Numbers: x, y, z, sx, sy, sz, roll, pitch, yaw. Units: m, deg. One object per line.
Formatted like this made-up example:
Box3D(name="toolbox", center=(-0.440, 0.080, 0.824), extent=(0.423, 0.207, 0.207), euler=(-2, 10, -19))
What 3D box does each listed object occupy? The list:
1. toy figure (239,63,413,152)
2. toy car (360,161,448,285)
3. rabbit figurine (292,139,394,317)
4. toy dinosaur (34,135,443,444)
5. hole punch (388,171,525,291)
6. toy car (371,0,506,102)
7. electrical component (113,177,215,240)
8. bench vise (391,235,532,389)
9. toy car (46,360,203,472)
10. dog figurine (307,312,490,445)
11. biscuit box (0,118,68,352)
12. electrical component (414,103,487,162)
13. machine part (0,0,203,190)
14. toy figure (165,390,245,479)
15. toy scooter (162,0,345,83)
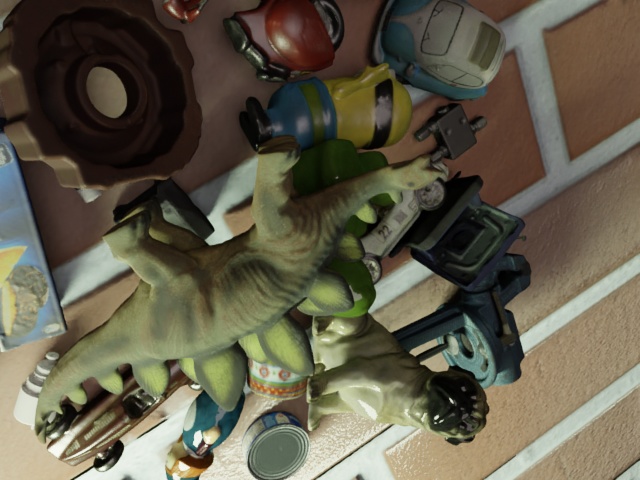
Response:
Box3D(name="toy figure", center=(0.011, -0.129, 0.570), extent=(0.180, 0.082, 0.089), euler=(-18, 109, -18))
Box3D(name="toy car", center=(0.078, -0.016, 0.635), extent=(0.056, 0.073, 0.201), euler=(40, 89, -7))
Box3D(name="rabbit figurine", center=(-0.001, -0.002, 0.557), extent=(0.121, 0.159, 0.170), euler=(7, 73, -64))
Box3D(name="toy dinosaur", center=(-0.105, 0.052, 0.483), extent=(0.472, 0.105, 0.198), euler=(-25, 104, 14))
Box3D(name="hole punch", center=(0.165, -0.010, 0.647), extent=(0.092, 0.116, 0.142), euler=(38, 88, -11))
Box3D(name="toy car", center=(0.145, -0.209, 0.588), extent=(0.161, 0.103, 0.109), euler=(18, 100, -24))
Box3D(name="electrical component", center=(-0.148, -0.005, 0.561), extent=(0.075, 0.048, 0.119), euler=(-42, 118, -4))
Box3D(name="bench vise", center=(0.173, 0.107, 0.696), extent=(0.241, 0.129, 0.223), euler=(-21, 111, -20))
Box3D(name="toy car", center=(-0.208, 0.177, 0.595), extent=(0.202, 0.053, 0.089), euler=(-40, 121, -8))
Box3D(name="dog figurine", center=(0.085, 0.138, 0.611), extent=(0.191, 0.172, 0.121), euler=(2, 150, 2))
Box3D(name="biscuit box", center=(-0.284, -0.003, 0.483), extent=(0.059, 0.063, 0.202), euler=(-16, 119, -26))
Box3D(name="electrical component", center=(0.163, -0.136, 0.664), extent=(0.094, 0.021, 0.063), euler=(-35, 116, -8))
Box3D(name="machine part", center=(-0.186, -0.127, 0.465), extent=(0.179, 0.056, 0.179), euler=(-5, 97, -49))
Box3D(name="toy figure", center=(-0.142, 0.236, 0.635), extent=(0.058, 0.064, 0.154), euler=(32, 98, 12))
Box3D(name="toy scooter", center=(-0.066, -0.217, 0.504), extent=(0.135, 0.075, 0.183), euler=(-48, 117, -17))
